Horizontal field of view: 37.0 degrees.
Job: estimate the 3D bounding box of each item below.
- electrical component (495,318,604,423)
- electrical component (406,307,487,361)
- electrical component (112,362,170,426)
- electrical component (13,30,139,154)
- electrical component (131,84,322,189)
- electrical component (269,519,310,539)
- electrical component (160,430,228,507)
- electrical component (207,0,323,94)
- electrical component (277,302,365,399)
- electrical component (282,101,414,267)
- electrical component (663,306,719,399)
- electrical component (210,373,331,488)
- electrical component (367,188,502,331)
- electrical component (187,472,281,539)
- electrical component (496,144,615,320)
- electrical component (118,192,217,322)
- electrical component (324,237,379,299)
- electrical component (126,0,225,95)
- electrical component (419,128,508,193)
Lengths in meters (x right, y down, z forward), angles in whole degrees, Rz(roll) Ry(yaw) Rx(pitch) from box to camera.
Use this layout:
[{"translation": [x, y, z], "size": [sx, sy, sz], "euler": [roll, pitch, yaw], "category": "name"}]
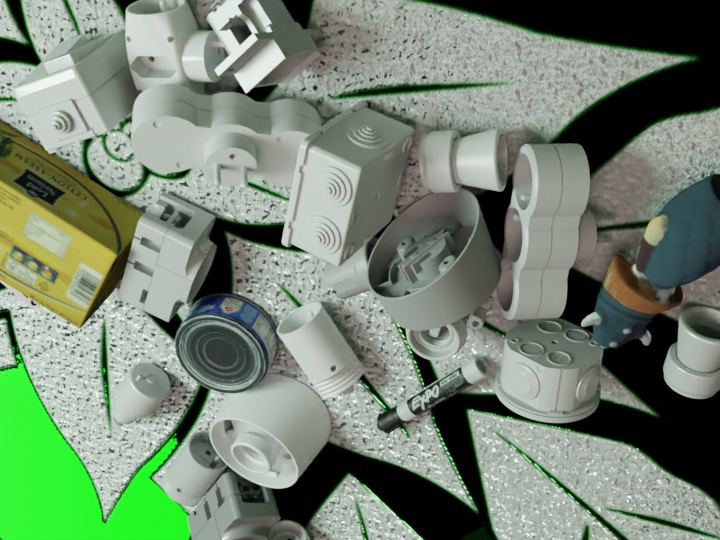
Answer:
[{"translation": [0.145, 0.076, 0.818], "size": [0.080, 0.080, 0.051], "euler": [10, 119, 12], "category": "electrical component"}, {"translation": [0.062, 0.038, 0.834], "size": [0.066, 0.055, 0.048], "euler": [24, 126, 2], "category": "electrical component"}, {"translation": [-0.206, 0.118, 0.986], "size": [0.040, 0.040, 0.078], "euler": [37, 126, -7], "category": "electrical component"}, {"translation": [-0.205, -0.132, 0.787], "size": [0.062, 0.096, 0.061], "euler": [-12, 117, 25], "category": "electrical component"}, {"translation": [-0.092, -0.084, 0.765], "size": [0.138, 0.073, 0.052], "euler": [5, 136, -14], "category": "electrical component"}, {"translation": [-0.072, 0.275, 1.041], "size": [0.066, 0.048, 0.055], "euler": [11, 132, 11], "category": "electrical component"}, {"translation": [-0.158, 0.192, 1.017], "size": [0.043, 0.043, 0.081], "euler": [34, 126, -5], "category": "electrical component"}, {"translation": [-0.068, -0.161, 0.741], "size": [0.042, 0.081, 0.063], "euler": [-34, 84, 32], "category": "electrical component"}, {"translation": [-0.029, 0.071, 0.895], "size": [0.043, 0.043, 0.081], "euler": [-21, 113, 29], "category": "electrical component"}, {"translation": [-0.007, -0.061, 0.768], "size": [0.048, 0.100, 0.099], "euler": [26, 127, 17], "category": "electrical component"}, {"translation": [0.251, 0.061, 0.793], "size": [0.045, 0.045, 0.055], "euler": [13, 125, 10], "category": "electrical component"}, {"translation": [-0.082, 0.146, 0.963], "size": [0.099, 0.064, 0.099], "euler": [18, 137, 18], "category": "electrical component"}, {"translation": [0.053, -0.006, 0.786], "size": [0.099, 0.099, 0.064], "euler": [-15, 122, 26], "category": "electrical component"}, {"translation": [-0.119, 0.238, 1.014], "size": [0.050, 0.055, 0.089], "euler": [7, 136, -35], "category": "electrical component"}, {"translation": [0.146, -0.026, 0.769], "size": [0.074, 0.052, 0.138], "euler": [-2, 125, -9], "category": "electrical component"}, {"translation": [-0.154, -0.008, 0.880], "size": [0.056, 0.050, 0.089], "euler": [26, 127, 2], "category": "electrical component"}, {"translation": [0.000, 0.000, 0.842], "size": [0.046, 0.040, 0.040], "euler": [-23, 112, 36], "category": "electrical component"}, {"translation": [-0.124, -0.155, 0.778], "size": [0.079, 0.043, 0.077], "euler": [4, 123, 16], "category": "electrical component"}, {"translation": [0.074, -0.077, 0.762], "size": [0.055, 0.045, 0.045], "euler": [0, 122, 19], "category": "electrical component"}]
